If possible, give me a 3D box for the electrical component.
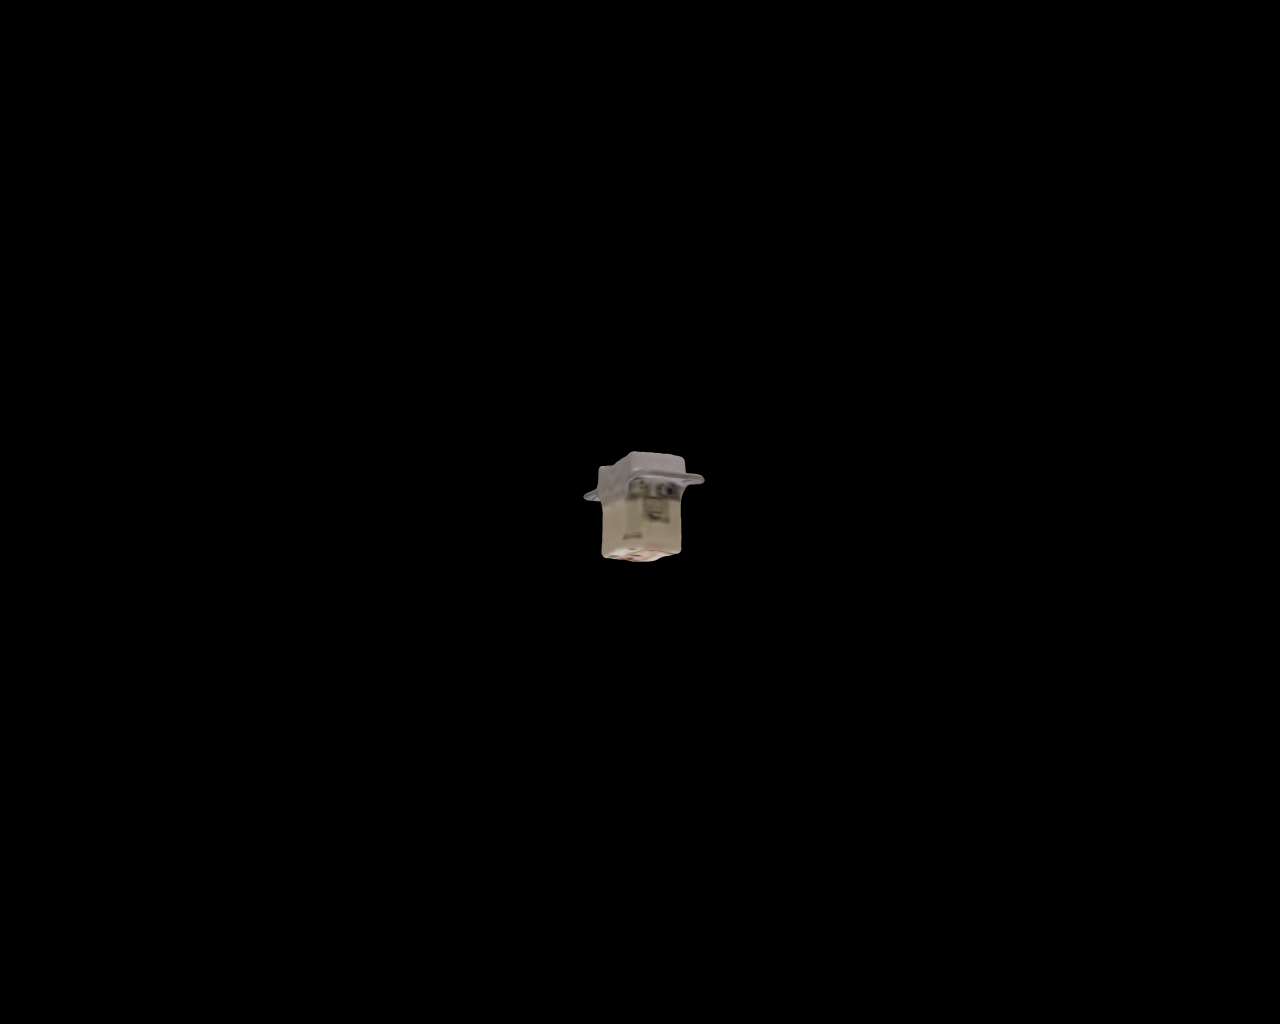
[{"bbox_3d":[0.001,-0.003,0.650,0.042,0.064,0.081,6,-13,-27],"label":"electrical component"}]
